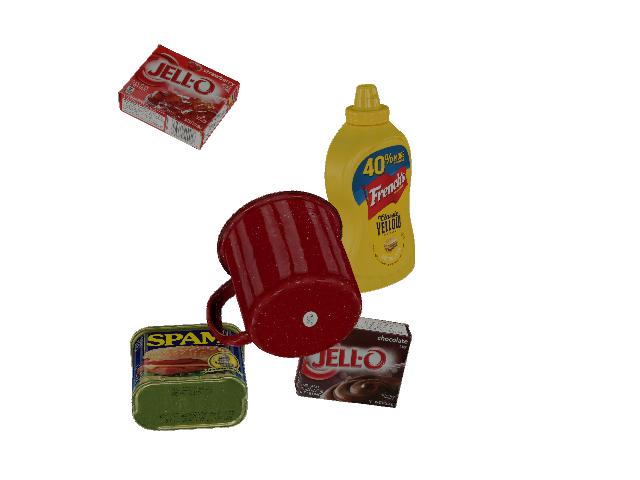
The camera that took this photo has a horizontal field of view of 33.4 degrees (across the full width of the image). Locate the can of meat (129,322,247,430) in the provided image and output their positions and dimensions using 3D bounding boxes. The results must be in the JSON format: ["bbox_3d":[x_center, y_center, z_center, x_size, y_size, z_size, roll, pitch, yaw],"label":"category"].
[{"bbox_3d":[-0.114,0.118,0.921,0.102,0.057,0.084,-2,27,-7],"label":"can of meat"}]

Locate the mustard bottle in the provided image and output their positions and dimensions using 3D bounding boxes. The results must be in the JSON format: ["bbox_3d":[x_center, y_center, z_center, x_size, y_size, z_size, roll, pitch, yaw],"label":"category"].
[{"bbox_3d":[0.047,-0.052,1.012,0.096,0.192,0.058,-19,24,-38],"label":"mustard bottle"}]

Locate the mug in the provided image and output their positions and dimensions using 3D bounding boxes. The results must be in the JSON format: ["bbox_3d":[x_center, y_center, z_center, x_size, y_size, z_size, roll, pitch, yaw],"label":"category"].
[{"bbox_3d":[-0.030,0.032,0.742,0.117,0.081,0.093,-30,-45,11],"label":"mug"}]

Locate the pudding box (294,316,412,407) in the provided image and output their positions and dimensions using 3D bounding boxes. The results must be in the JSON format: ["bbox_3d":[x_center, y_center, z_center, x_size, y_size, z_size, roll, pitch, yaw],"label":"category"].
[{"bbox_3d":[0.035,0.128,1.153,0.113,0.090,0.039,7,23,-8],"label":"pudding box"}]

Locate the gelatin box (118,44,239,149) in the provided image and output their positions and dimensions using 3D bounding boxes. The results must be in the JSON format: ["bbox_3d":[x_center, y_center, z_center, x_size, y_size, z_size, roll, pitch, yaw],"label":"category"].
[{"bbox_3d":[-0.131,-0.135,0.990,0.089,0.073,0.030,27,-35,7],"label":"gelatin box"}]
